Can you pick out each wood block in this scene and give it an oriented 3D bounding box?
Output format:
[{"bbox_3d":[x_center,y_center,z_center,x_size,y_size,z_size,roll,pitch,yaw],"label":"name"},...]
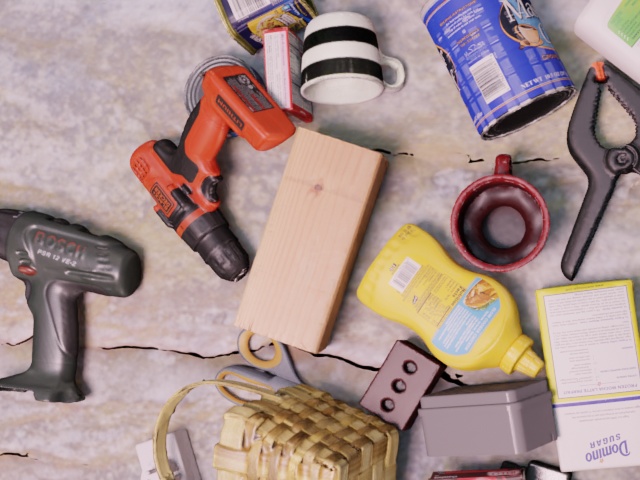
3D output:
[{"bbox_3d":[-0.007,0.001,1.080,0.091,0.090,0.206,19,91,8],"label":"wood block"}]

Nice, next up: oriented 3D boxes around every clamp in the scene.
[{"bbox_3d":[0.287,-0.068,1.037,0.165,0.036,0.210,-22,78,14],"label":"clamp"}]

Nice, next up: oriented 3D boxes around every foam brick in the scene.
[{"bbox_3d":[0.084,0.145,1.070,0.053,0.051,0.078,31,95,16],"label":"foam brick"}]

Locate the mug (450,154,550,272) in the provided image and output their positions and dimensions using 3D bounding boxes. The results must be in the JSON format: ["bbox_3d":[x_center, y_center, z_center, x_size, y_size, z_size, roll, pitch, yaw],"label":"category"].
[{"bbox_3d":[0.179,-0.025,1.041,0.093,0.081,0.117,-2,85,15],"label":"mug"}]

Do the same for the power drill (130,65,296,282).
[{"bbox_3d":[-0.104,-0.071,1.099,0.184,0.057,0.188,50,126,12],"label":"power drill"}]

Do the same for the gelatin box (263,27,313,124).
[{"bbox_3d":[-0.034,-0.170,1.115,0.030,0.073,0.089,-6,85,16],"label":"gelatin box"}]

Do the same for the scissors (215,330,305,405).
[{"bbox_3d":[-0.013,0.145,1.116,0.202,0.016,0.096,6,88,16],"label":"scissors"}]

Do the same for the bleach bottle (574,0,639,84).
[{"bbox_3d":[0.369,-0.165,1.009,0.251,0.068,0.102,39,96,12],"label":"bleach bottle"}]

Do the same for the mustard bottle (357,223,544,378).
[{"bbox_3d":[0.136,0.072,1.048,0.192,0.058,0.096,36,90,21],"label":"mustard bottle"}]

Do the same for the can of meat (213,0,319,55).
[{"bbox_3d":[-0.055,-0.244,1.112,0.084,0.102,0.057,-24,80,11],"label":"can of meat"}]

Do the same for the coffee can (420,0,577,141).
[{"bbox_3d":[0.173,-0.183,1.043,0.103,0.102,0.140,-27,80,12],"label":"coffee can"}]

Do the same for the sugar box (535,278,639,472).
[{"bbox_3d":[0.265,0.129,1.025,0.093,0.048,0.176,-8,88,15],"label":"sugar box"}]

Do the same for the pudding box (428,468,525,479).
[{"bbox_3d":[0.153,0.273,1.002,0.090,0.039,0.113,-7,92,16],"label":"pudding box"}]

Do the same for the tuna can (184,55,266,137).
[{"bbox_3d":[-0.101,-0.154,1.152,0.086,0.033,0.086,-1,86,15],"label":"tuna can"}]
